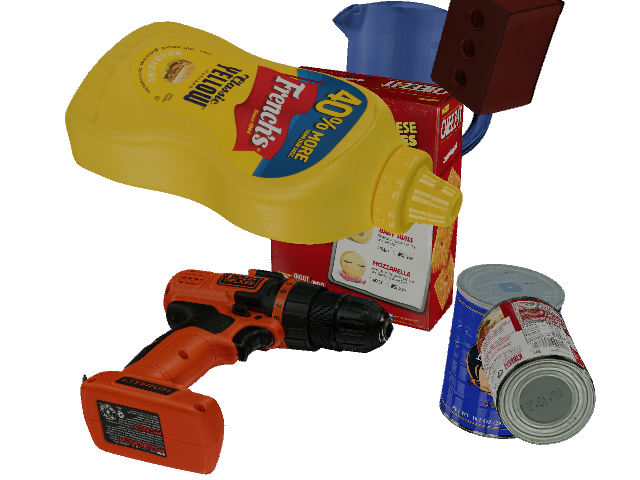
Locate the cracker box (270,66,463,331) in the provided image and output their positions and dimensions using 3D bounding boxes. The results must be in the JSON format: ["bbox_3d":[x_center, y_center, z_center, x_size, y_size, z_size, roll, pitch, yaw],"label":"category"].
[{"bbox_3d":[0.040,-0.040,0.965,0.164,0.214,0.072,12,28,24],"label":"cracker box"}]

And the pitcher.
[{"bbox_3d":[0.096,-0.132,1.149,0.149,0.243,0.144,12,14,30],"label":"pitcher"}]

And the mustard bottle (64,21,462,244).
[{"bbox_3d":[-0.022,-0.046,0.519,0.192,0.058,0.096,22,49,21],"label":"mustard bottle"}]

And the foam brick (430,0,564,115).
[{"bbox_3d":[0.114,-0.130,0.698,0.051,0.078,0.053,-19,48,-32],"label":"foam brick"}]

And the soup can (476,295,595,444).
[{"bbox_3d":[0.150,0.089,0.752,0.068,0.068,0.102,0,20,1],"label":"soup can"}]

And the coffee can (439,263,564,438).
[{"bbox_3d":[0.176,0.107,1.046,0.103,0.140,0.103,4,23,-2],"label":"coffee can"}]

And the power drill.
[{"bbox_3d":[-0.062,0.084,0.749,0.185,0.057,0.187,5,27,26],"label":"power drill"}]
